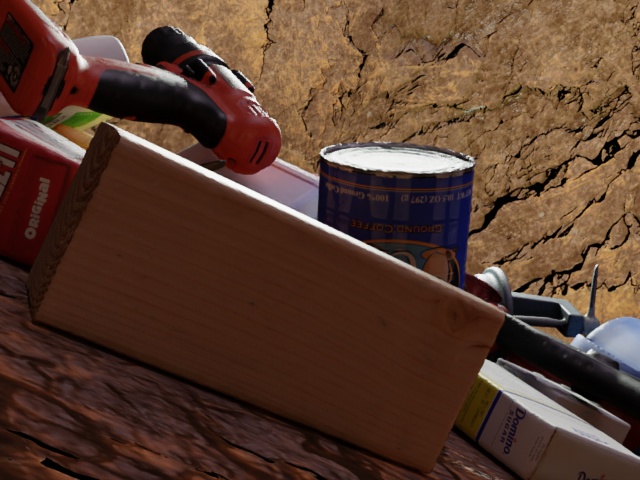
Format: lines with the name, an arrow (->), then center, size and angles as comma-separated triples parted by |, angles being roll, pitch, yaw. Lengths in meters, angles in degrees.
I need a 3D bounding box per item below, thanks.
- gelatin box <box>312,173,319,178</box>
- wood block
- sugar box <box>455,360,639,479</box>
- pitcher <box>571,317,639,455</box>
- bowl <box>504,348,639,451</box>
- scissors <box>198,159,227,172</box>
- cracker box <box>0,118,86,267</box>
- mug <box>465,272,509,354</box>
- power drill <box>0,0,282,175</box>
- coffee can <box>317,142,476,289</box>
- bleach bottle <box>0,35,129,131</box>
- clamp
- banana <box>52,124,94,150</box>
gelatin box -> -0.006, 0.001, 0.857 | 0.089, 0.073, 0.030 | 52, -37, 2
wood block -> -0.028, 0.027, 0.526 | 0.205, 0.091, 0.090 | 24, 2, -19
sugar box -> 0.134, 0.124, 0.723 | 0.093, 0.048, 0.176 | 24, 6, -25
pitcher -> 0.361, 0.176, 1.064 | 0.149, 0.145, 0.243 | -14, 24, -23
bowl -> 0.229, 0.154, 0.970 | 0.162, 0.055, 0.162 | 25, 2, -1
scissors -> -0.123, -0.026, 0.776 | 0.202, 0.016, 0.096 | -2, -28, 33
cracker box -> -0.107, -0.004, 0.648 | 0.213, 0.072, 0.164 | 24, 2, -9
mug -> 0.126, 0.078, 1.017 | 0.117, 0.081, 0.093 | 14, -16, 37
power drill -> -0.135, -0.118, 0.740 | 0.187, 0.057, 0.185 | 9, 26, -40
coffee can -> 0.047, 0.013, 0.709 | 0.103, 0.140, 0.103 | 3, 16, -1
bleach bottle -> -0.252, -0.101, 0.760 | 0.103, 0.068, 0.250 | -14, 4, 36
clamp -> 0.222, 0.110, 0.835 | 0.210, 0.036, 0.164 | 27, 2, 28
banana -> -0.131, -0.039, 0.849 | 0.070, 0.037, 0.197 | 38, 9, 35
